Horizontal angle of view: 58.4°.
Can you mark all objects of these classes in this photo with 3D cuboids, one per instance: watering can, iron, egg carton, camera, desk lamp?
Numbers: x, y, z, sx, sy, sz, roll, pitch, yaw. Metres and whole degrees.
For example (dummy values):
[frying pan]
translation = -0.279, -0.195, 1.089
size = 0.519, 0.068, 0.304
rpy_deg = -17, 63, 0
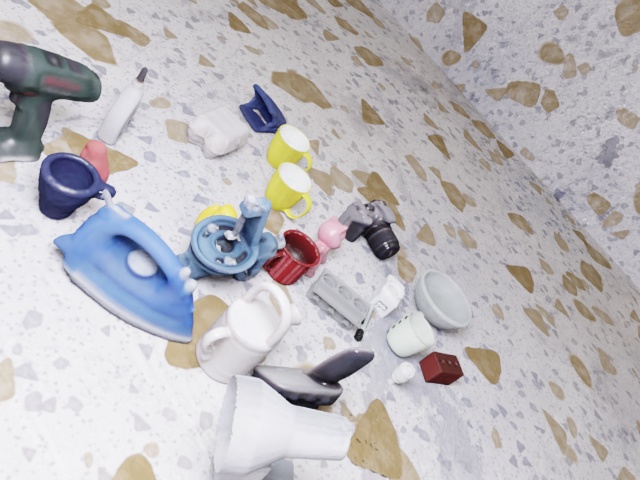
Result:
[watering can]
translation = -0.105, 0.137, 0.914
size = 0.101, 0.193, 0.173
rpy_deg = 46, 34, 3
[iron]
translation = -0.270, 0.042, 0.890
size = 0.258, 0.141, 0.119
rpy_deg = 41, 34, -5
[egg carton]
translation = -0.229, -0.245, 1.303
size = 0.107, 0.069, 0.150
rpy_deg = 44, 34, -1
[camera]
translation = 0.139, -0.027, 1.426
size = 0.144, 0.100, 0.136
rpy_deg = 1, 53, -46
[desk lamp]
translation = -0.071, 0.284, 0.775
size = 0.204, 0.213, 0.118
rpy_deg = 26, 38, -25

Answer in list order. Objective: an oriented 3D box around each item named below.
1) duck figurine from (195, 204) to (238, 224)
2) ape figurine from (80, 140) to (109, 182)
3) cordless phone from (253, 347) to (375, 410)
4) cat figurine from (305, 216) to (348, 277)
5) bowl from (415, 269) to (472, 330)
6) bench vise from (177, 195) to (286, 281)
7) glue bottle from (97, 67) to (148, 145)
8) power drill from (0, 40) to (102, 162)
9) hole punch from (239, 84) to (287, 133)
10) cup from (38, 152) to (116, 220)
[duck figurine]
translation = -0.191, -0.035, 1.104
size = 0.078, 0.086, 0.104
rpy_deg = 18, 42, -33
[ape figurine]
translation = -0.396, -0.138, 0.994
size = 0.076, 0.092, 0.078
rpy_deg = 44, 34, -1
[cordless phone]
translation = -0.010, 0.214, 0.939
size = 0.148, 0.184, 0.094
rpy_deg = 12, 45, -38
[cat figurine]
translation = 0.011, 0.004, 1.245
size = 0.067, 0.117, 0.128
rpy_deg = 43, 34, -2
[bowl]
translation = 0.289, 0.158, 1.410
size = 0.168, 0.074, 0.167
rpy_deg = 28, 37, -23
[bench vise]
translation = -0.137, -0.015, 1.020
size = 0.121, 0.219, 0.208
rpy_deg = 49, 34, 7
[glue bottle]
translation = -0.364, -0.261, 1.086
size = 0.037, 0.173, 0.078
rpy_deg = 34, 35, -14
[power drill]
translation = -0.470, -0.218, 0.899
size = 0.230, 0.208, 0.075
rpy_deg = -15, 65, -52
[hole punch]
translation = -0.138, -0.341, 1.482
size = 0.101, 0.091, 0.108
rpy_deg = -10, 61, -50
[cup]
translation = -0.399, -0.074, 0.922
size = 0.118, 0.094, 0.091
rpy_deg = 20, 41, -31
